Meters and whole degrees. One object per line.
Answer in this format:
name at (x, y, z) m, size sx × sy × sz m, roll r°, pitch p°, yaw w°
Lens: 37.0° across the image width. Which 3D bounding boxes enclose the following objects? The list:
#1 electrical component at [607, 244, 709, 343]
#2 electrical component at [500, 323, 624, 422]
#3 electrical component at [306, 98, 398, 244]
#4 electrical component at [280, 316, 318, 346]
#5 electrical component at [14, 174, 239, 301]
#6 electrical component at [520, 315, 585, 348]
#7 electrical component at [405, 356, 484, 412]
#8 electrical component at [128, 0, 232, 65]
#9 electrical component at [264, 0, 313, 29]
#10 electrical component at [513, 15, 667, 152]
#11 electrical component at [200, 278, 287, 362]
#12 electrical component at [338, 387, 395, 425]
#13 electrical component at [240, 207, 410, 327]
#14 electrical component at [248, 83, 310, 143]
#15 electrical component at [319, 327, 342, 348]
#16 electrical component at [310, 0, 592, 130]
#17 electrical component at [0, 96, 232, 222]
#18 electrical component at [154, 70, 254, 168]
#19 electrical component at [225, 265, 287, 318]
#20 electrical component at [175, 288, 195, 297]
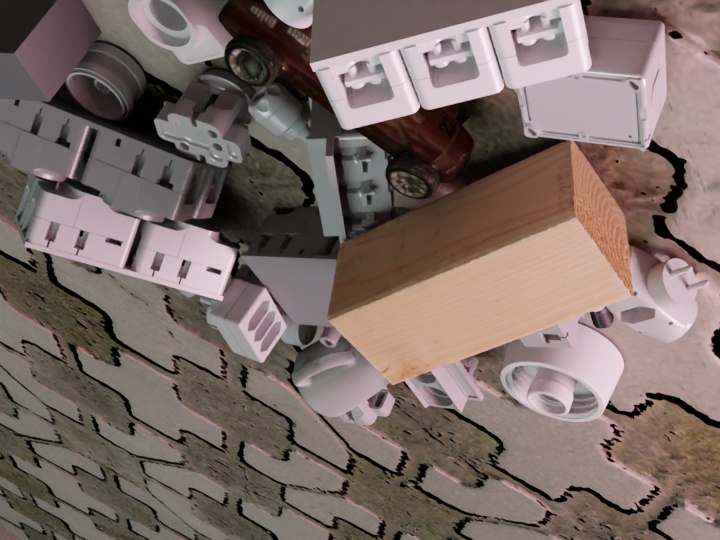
electrical component at (0.233, 0.014, 0.834) m, size 0.077 × 0.043 × 0.079 m, roll 37°, pitch 149°, yaw -17°
electrical component at (0.182, 0.098, 0.991) m, size 0.108 × 0.060 × 0.108 m, roll 20°, pitch 150°, yaw 12°
electrical component at (-0.003, -0.081, 0.850) m, size 0.063 × 0.078 × 0.121 m, roll -2°, pitch 146°, yaw 5°
electrical component at (-0.079, 0.056, 1.149) m, size 0.055 × 0.045 × 0.045 m, roll 9°, pitch 146°, yaw 28°
electrical component at (-0.218, -0.038, 1.008) m, size 0.186 × 0.060 × 0.105 m, roll 17°, pitch -171°, yaw -26°
electrical component at (0.146, 0.021, 0.908) m, size 0.056 × 0.050 × 0.089 m, roll -1°, pitch 140°, yaw 40°
electrical component at (0.067, 0.077, 1.046) m, size 0.079 × 0.063 × 0.121 m, roll 2°, pitch 142°, yaw 37°
electrical component at (-0.130, -0.197, 0.778) m, size 0.050 × 0.055 × 0.089 m, roll -2°, pitch 140°, yaw 41°
electrical component at (-0.035, -0.210, 0.687) m, size 0.077 × 0.043 × 0.079 m, roll -38°, pitch 88°, yaw 38°
electrical component at (0.140, -0.122, 0.675) m, size 0.096 × 0.061 × 0.061 m, roll 11°, pitch 146°, yaw 25°
electrical component at (-0.122, 0.044, 1.043) m, size 0.077 × 0.047 × 0.065 m, roll 17°, pitch 150°, yaw 30°
electrical component at (-0.009, 0.136, 1.207) m, size 0.078 × 0.058 × 0.057 m, roll 3°, pitch 146°, yaw 36°
electrical component at (0.000, 0.000, 0.981) m, size 0.186 × 0.060 × 0.105 m, roll 3°, pitch 143°, yaw 36°
electrical component at (-0.058, -0.121, 0.863) m, size 0.061 × 0.035 × 0.035 m, roll 39°, pitch 149°, yaw -26°
electrical component at (-0.020, 0.047, 1.071) m, size 0.048 × 0.062 × 0.048 m, roll 20°, pitch 150°, yaw 12°
electrical component at (0.053, -0.144, 0.630) m, size 0.150 × 0.089 × 0.061 m, roll -12°, pitch 139°, yaw 15°
electrical component at (-0.223, -0.098, 0.951) m, size 0.186 × 0.060 × 0.105 m, roll 22°, pitch -172°, yaw 8°
electrical component at (-0.120, -0.126, 0.881) m, size 0.078 × 0.057 × 0.058 m, roll 19°, pitch 150°, yaw 15°
electrical component at (-0.096, 0.016, 1.088) m, size 0.078 × 0.057 × 0.058 m, roll 0°, pitch 141°, yaw 38°
electrical component at (-0.189, -0.014, 1.128) m, size 0.077 × 0.043 × 0.079 m, roll 40°, pitch 148°, yaw -22°
